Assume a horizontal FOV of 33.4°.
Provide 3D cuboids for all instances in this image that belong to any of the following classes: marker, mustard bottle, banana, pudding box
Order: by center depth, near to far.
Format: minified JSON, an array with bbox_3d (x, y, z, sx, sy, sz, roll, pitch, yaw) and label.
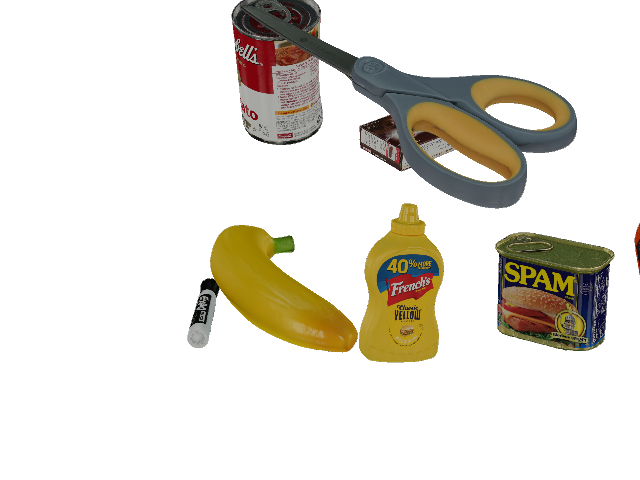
[{"bbox_3d":[-0.032,0.023,0.677,0.069,0.037,0.198,-4,19,-11],"label":"banana"},{"bbox_3d":[-0.108,0.065,0.997,0.020,0.020,0.121,0,21,0],"label":"marker"},{"bbox_3d":[0.101,0.050,1.294,0.096,0.192,0.058,0,14,-13],"label":"mustard bottle"},{"bbox_3d":[0.123,-0.142,1.465,0.113,0.039,0.090,-25,40,-29],"label":"pudding box"}]

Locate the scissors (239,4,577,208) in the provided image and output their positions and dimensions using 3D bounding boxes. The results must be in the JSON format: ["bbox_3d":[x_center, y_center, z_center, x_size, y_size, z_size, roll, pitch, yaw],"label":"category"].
[{"bbox_3d":[0.046,-0.084,0.537,0.096,0.016,0.202,-20,47,-22],"label":"scissors"}]

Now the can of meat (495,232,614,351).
[{"bbox_3d":[0.208,0.047,0.962,0.102,0.084,0.057,13,26,35],"label":"can of meat"}]

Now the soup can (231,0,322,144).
[{"bbox_3d":[-0.032,-0.135,0.841,0.068,0.102,0.068,-1,43,1],"label":"soup can"}]

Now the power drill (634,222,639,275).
[{"bbox_3d":[0.262,-0.039,0.737,0.057,0.188,0.184,5,38,9],"label":"power drill"}]
